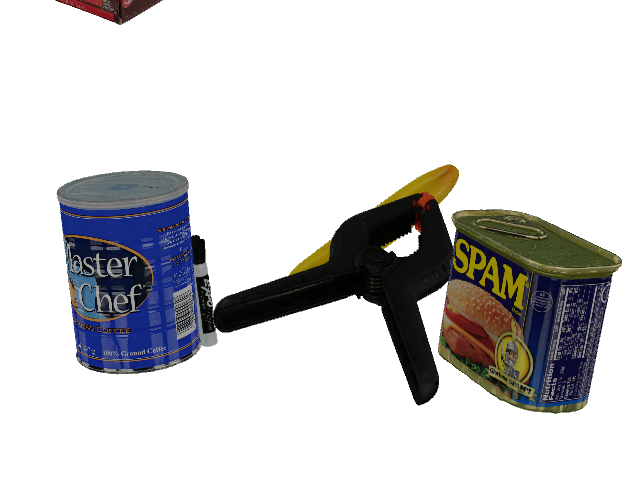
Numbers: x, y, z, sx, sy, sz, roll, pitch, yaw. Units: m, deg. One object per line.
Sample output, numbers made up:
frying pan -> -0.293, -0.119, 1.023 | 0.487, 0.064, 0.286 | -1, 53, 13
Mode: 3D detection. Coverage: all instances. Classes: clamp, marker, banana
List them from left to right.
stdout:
marker -> -0.124, 0.052, 1.114 | 0.020, 0.121, 0.020 | -4, 20, 1
banana -> 0.045, -0.003, 0.984 | 0.198, 0.037, 0.069 | -36, 4, 1
clamp -> 0.047, 0.032, 0.773 | 0.165, 0.036, 0.209 | 24, 42, 25

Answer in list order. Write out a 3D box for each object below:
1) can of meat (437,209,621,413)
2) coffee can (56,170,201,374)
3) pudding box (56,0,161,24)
can of meat -> 0.110, 0.037, 0.587 | 0.057, 0.084, 0.102 | -2, 19, -26
coffee can -> -0.152, 0.023, 0.858 | 0.103, 0.140, 0.103 | -3, 16, 1
pudding box -> -0.162, -0.212, 0.822 | 0.090, 0.039, 0.113 | 23, 34, 12
